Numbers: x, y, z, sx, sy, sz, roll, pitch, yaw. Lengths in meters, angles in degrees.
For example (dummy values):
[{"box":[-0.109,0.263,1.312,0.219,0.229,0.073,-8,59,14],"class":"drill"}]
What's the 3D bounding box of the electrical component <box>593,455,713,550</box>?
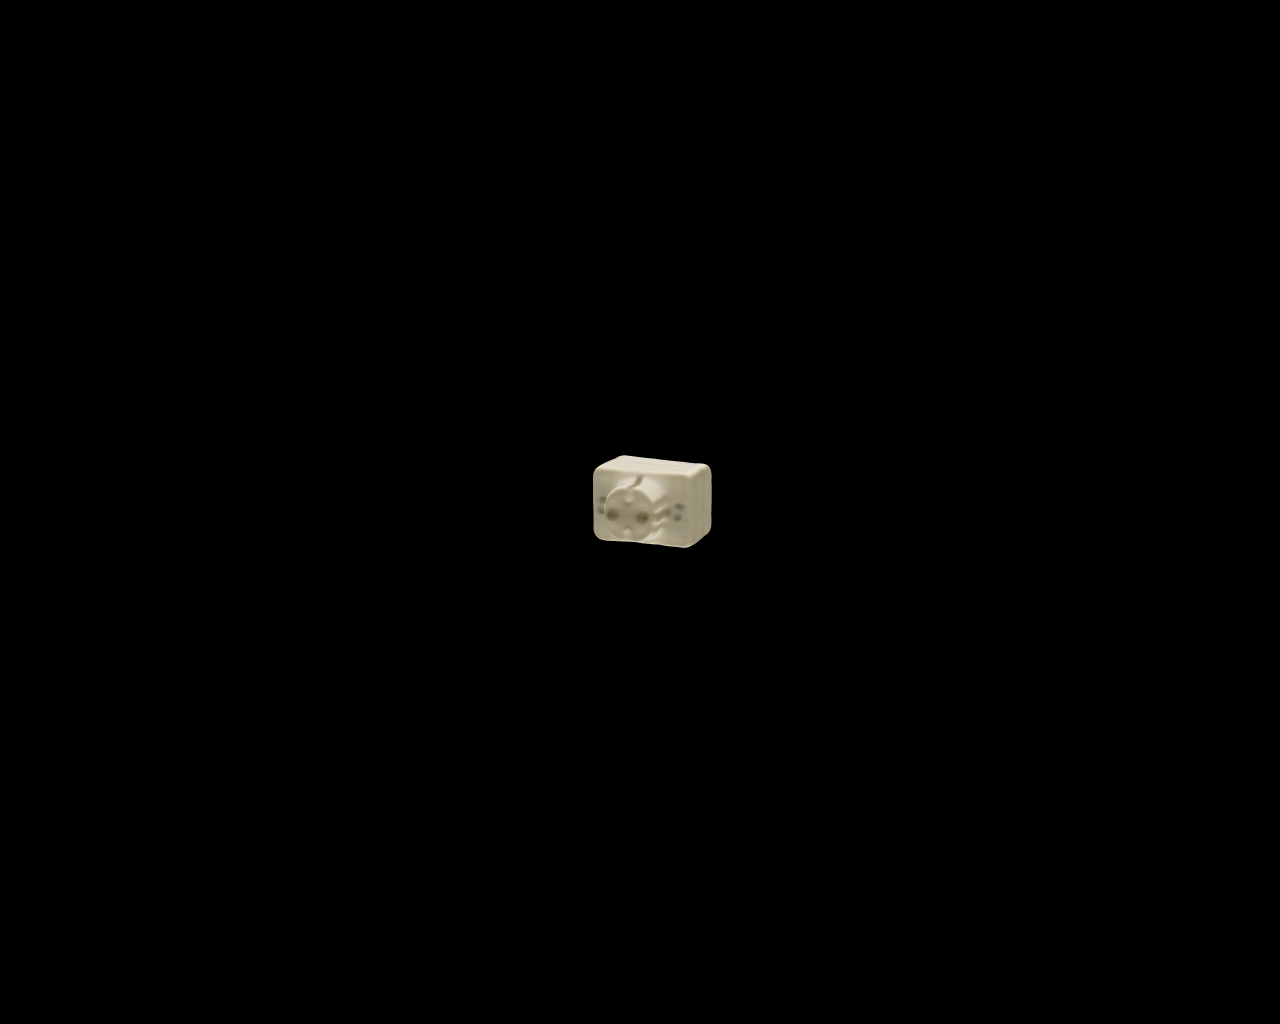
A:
[{"box":[0.001,-0.003,0.650,0.066,0.047,0.077,6,16,22],"class":"electrical component"}]
